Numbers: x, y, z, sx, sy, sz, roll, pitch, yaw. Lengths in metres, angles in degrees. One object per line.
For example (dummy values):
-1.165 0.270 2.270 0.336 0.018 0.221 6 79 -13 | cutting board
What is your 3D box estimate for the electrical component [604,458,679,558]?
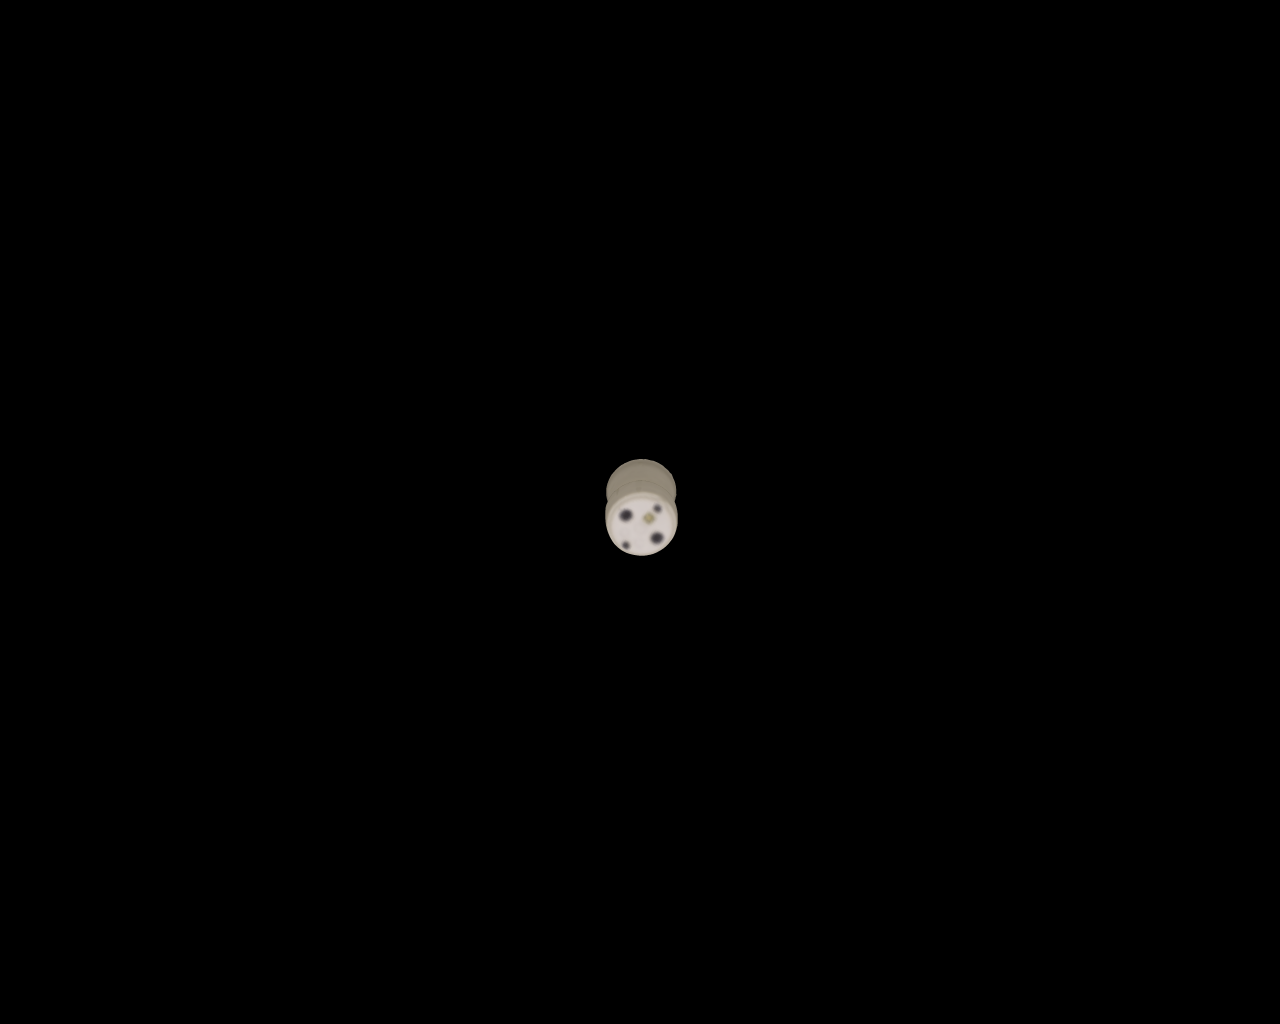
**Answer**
0.001 -0.003 0.650 0.045 0.044 0.055 0 24 0 | electrical component
